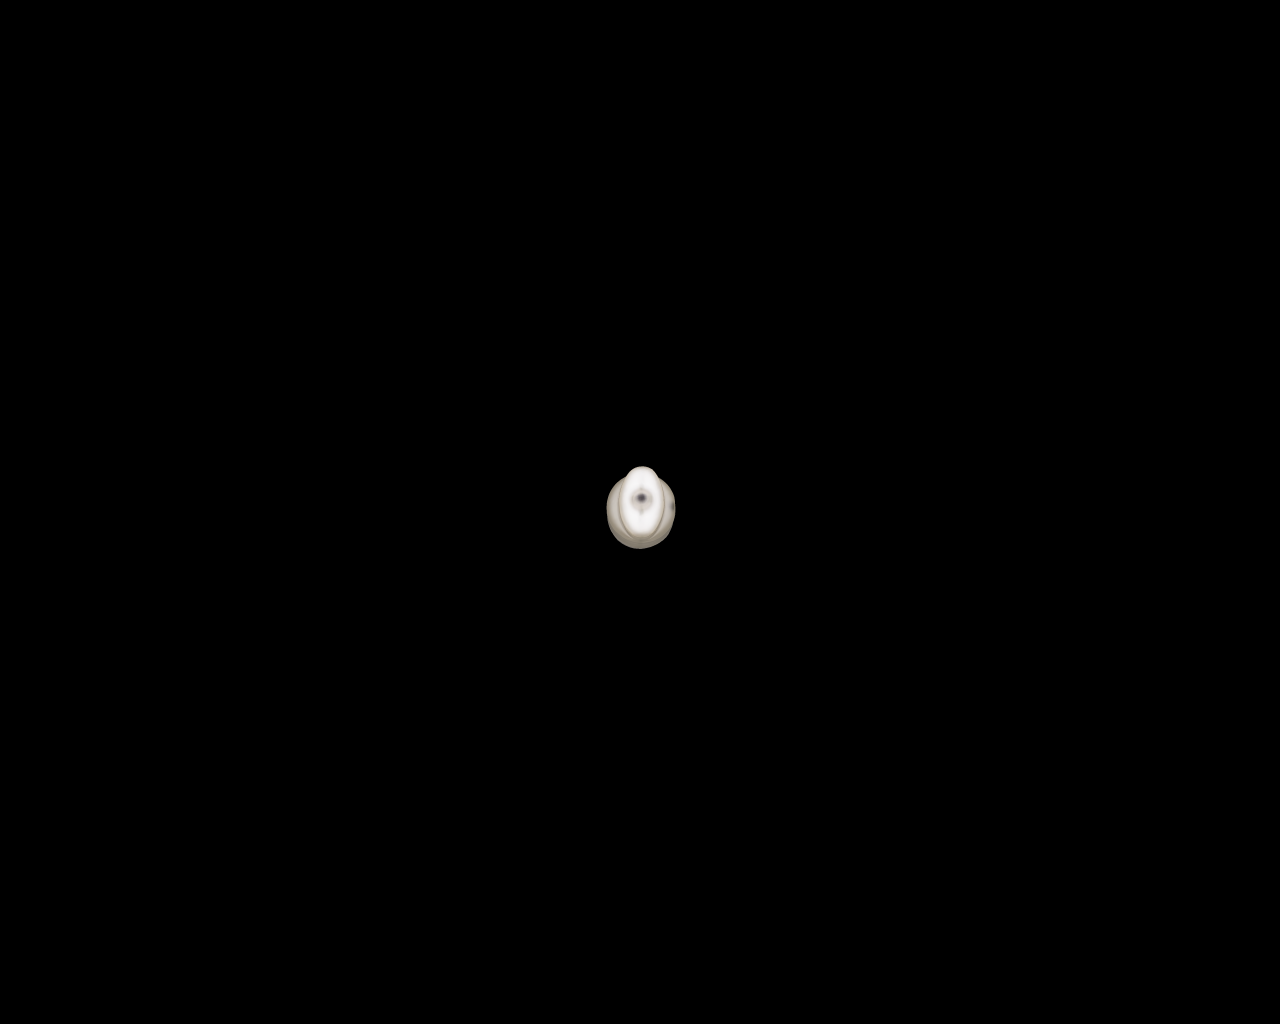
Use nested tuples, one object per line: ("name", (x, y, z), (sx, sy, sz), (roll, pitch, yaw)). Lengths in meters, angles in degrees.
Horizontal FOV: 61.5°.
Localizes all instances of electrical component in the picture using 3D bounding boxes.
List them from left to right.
("electrical component", (0.001, -0.003, 0.650), (0.043, 0.043, 0.081), (0, -9, 0))
